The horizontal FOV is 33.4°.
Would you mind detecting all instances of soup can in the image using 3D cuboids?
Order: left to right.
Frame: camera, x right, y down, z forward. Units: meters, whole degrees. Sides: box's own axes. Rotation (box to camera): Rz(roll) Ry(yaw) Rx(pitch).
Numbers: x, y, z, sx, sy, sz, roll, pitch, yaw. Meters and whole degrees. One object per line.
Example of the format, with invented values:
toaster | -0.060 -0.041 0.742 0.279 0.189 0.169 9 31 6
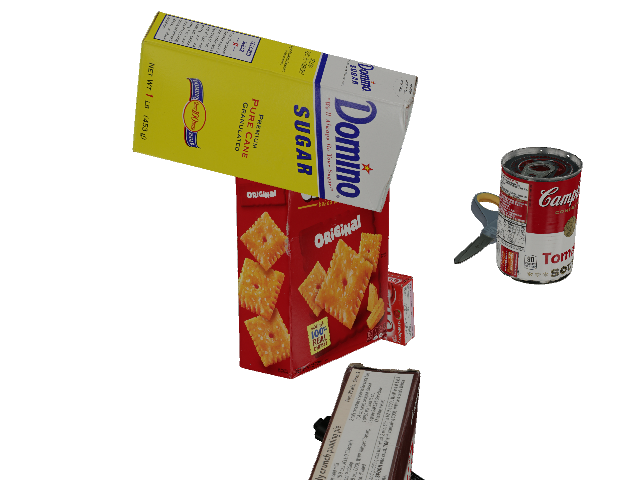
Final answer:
soup can | 0.188 -0.021 0.926 0.068 0.102 0.068 -1 27 1

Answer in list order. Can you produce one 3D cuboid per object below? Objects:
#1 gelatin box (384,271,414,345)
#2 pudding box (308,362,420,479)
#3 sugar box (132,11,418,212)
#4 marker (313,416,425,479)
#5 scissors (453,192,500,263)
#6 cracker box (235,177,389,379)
gelatin box | 0.080 0.082 1.345 0.073 0.089 0.030 13 31 32
pudding box | 0.018 0.119 0.467 0.039 0.090 0.113 7 24 7
sugar box | -0.032 -0.083 0.708 0.176 0.093 0.048 15 43 2
marker | 0.043 0.155 0.726 0.121 0.020 0.020 29 16 31
scissors | 0.175 -0.017 1.170 0.201 0.016 0.096 -14 40 -45
cracker box | -0.002 0.004 0.995 0.072 0.214 0.163 9 14 35
